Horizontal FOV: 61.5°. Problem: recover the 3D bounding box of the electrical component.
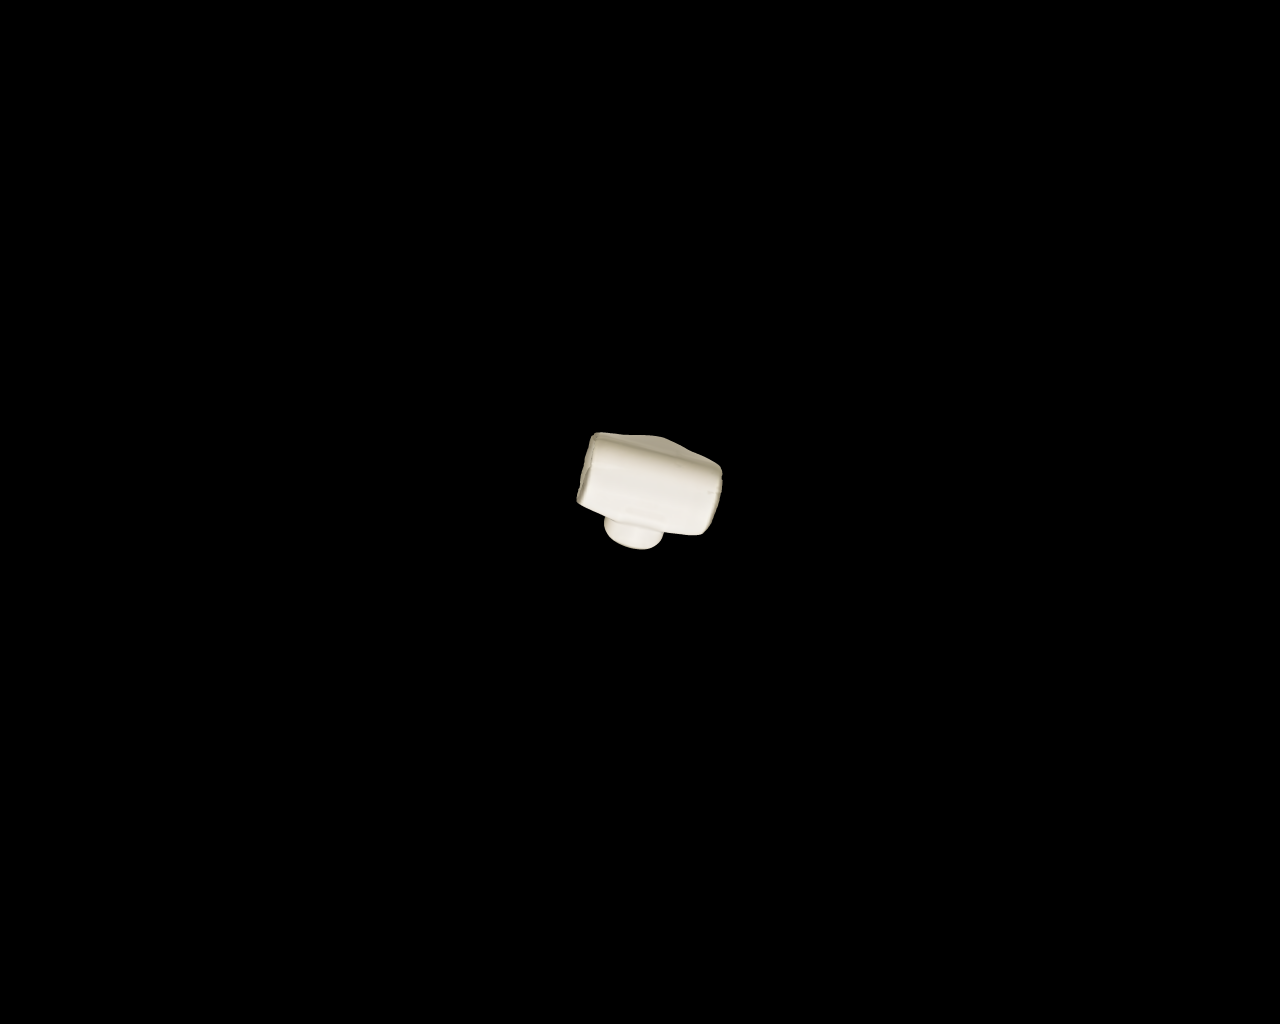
[{"bbox_3d":[0.001,-0.003,0.650,0.077,0.079,0.043,14,33,-9],"label":"electrical component"}]
